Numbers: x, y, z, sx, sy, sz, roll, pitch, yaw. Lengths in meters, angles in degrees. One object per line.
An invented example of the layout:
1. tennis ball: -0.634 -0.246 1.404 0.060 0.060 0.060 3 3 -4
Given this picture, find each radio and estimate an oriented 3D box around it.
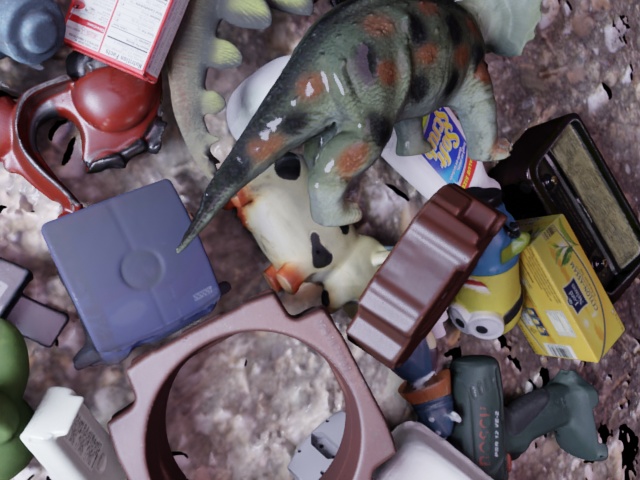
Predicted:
1. radio: 0.325 -0.033 0.698 0.131 0.073 0.229 -41 102 -24

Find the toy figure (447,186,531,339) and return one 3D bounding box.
1. toy figure: 0.187 0.028 0.599 0.089 0.082 0.180 -16 112 -19

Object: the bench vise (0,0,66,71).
1. bench vise: -0.309 -0.162 0.353 0.224 0.128 0.240 37 52 3

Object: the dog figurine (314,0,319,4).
1. dog figurine: 0.014 -0.330 0.579 0.172 0.121 0.190 6 97 -22

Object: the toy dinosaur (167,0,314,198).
1. toy dinosaur: -0.085 -0.276 0.457 0.199 0.105 0.471 11 89 12

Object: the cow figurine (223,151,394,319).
1. cow figurine: -0.001 -0.002 0.539 0.127 0.085 0.194 -36 99 -17

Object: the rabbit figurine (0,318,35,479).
1. rabbit figurine: -0.272 0.117 0.376 0.159 0.121 0.170 -36 134 17

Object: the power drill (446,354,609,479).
1. power drill: 0.233 0.244 0.632 0.207 0.086 0.232 -5 85 -18

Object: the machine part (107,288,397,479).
1. machine part: -0.055 0.159 0.461 0.201 0.087 0.201 -28 87 -7

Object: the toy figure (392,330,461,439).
1. toy figure: 0.108 0.140 0.584 0.058 0.064 0.154 -29 96 -33

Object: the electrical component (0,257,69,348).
1. electrical component: -0.264 0.050 0.426 0.119 0.048 0.075 35 72 -17

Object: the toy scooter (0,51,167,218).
1. toy scooter: -0.203 -0.084 0.453 0.184 0.075 0.135 -29 97 -22

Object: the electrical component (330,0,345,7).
1. electrical component: 0.087 -0.292 0.578 0.115 0.134 0.058 -40 102 -25

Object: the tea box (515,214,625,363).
1. tea box: 0.278 0.059 0.655 0.068 0.098 0.169 -36 102 -24

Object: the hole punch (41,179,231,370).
1. hole punch: -0.150 0.023 0.438 0.142 0.092 0.116 -26 73 -28

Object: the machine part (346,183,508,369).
1. machine part: 0.095 0.036 0.479 0.056 0.179 0.179 36 67 18

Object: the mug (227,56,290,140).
1. mug: -0.030 -0.141 0.522 0.080 0.107 0.109 42 72 -18

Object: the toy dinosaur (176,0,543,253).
1. toy dinosaur: 0.053 -0.137 0.442 0.405 0.131 0.192 -27 120 -35
